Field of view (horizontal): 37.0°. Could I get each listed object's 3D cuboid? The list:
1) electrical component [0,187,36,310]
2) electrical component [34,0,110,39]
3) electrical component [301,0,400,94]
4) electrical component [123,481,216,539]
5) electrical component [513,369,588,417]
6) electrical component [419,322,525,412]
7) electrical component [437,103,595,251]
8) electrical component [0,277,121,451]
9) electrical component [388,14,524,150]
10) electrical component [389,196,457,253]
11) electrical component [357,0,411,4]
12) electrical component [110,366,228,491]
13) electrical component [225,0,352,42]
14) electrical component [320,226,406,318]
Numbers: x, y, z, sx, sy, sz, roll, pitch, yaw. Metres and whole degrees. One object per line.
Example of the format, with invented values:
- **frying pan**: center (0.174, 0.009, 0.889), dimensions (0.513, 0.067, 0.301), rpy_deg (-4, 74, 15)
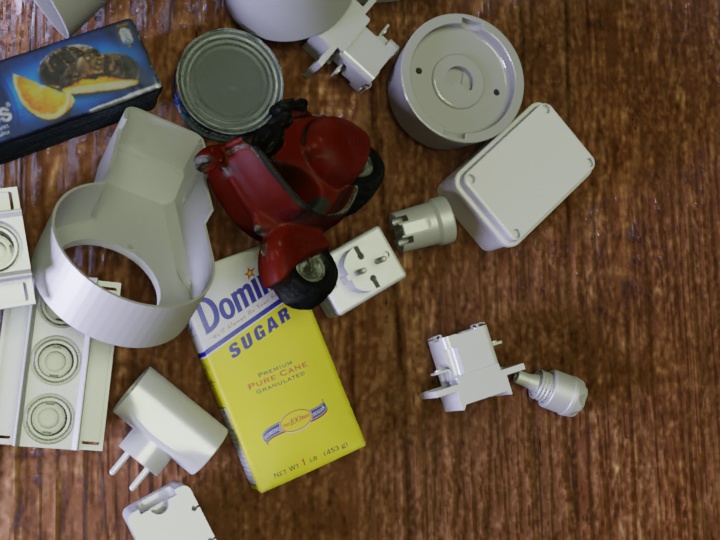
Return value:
- **electrical component**: center (-0.282, -0.006, 0.705), dimensions (0.121, 0.063, 0.078), rpy_deg (-9, 86, -18)
- **electrical component**: center (-0.230, -0.225, 0.795), dimensions (0.099, 0.099, 0.064), rpy_deg (48, 67, -7)
- **electrical component**: center (-0.006, -0.185, 0.889), dimensions (0.064, 0.042, 0.081), rpy_deg (41, 74, -11)
- **electrical component**: center (-0.133, 0.207, 0.795), dimensions (0.050, 0.056, 0.089), rpy_deg (-27, 92, -18)
- **electrical component**: center (0.159, 0.100, 0.910), dimensions (0.061, 0.035, 0.035), rpy_deg (21, 78, -11)
- **electrical component**: center (0.088, 0.080, 0.886), dimensions (0.081, 0.042, 0.063), rpy_deg (-16, 85, -19)
- **electrical component**: center (0.133, -0.078, 0.910), dimensions (0.113, 0.057, 0.078), rpy_deg (-43, 97, -17)
- **electrical component**: center (-0.221, 0.067, 0.781), dimensions (0.079, 0.063, 0.121), rpy_deg (7, 81, -16)
- **electrical component**: center (0.075, -0.152, 0.900), dimensions (0.108, 0.060, 0.108), rpy_deg (2, 83, -17)
- **electrical component**: center (0.052, -0.037, 0.891), dimensions (0.046, 0.040, 0.040), rpy_deg (-16, 88, -12)
- **electrical component**: center (0.039, -0.261, 0.902), dimensions (0.095, 0.059, 0.053), rpy_deg (-9, 86, -18)
- **electrical component**: center (-0.153, 0.127, 0.804), dimensions (0.077, 0.044, 0.079), rpy_deg (41, 74, -9)
- **electrical component**: center (-0.059, -0.242, 0.847), dimensions (0.108, 0.060, 0.108), rpy_deg (-2, 67, 4)
- **electrical component**: center (0.000, 0.000, 0.850), dimensions (0.066, 0.077, 0.047), rpy_deg (-30, 93, -18)
